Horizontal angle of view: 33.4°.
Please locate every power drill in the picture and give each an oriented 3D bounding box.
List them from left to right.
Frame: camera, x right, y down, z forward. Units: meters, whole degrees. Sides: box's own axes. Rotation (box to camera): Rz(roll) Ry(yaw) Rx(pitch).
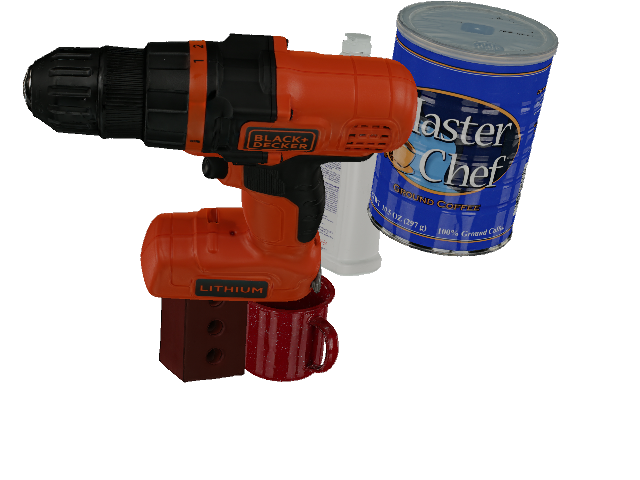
[{"bbox_3d":[-0.056,-0.033,0.561,0.184,0.057,0.188,3,-29,-8],"label":"power drill"}]

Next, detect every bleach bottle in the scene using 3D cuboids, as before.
[{"bbox_3d":[0.031,-0.095,1.156,0.067,0.251,0.103,-9,25,-36],"label":"bleach bottle"}]

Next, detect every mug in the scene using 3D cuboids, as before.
[{"bbox_3d":[-0.027,0.084,1.006,0.117,0.081,0.093,26,32,37],"label":"mug"}]

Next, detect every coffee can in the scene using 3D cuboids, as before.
[{"bbox_3d":[0.091,-0.075,0.707,0.102,0.140,0.103,6,29,-3],"label":"coffee can"}]

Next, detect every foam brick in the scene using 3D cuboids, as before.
[{"bbox_3d":[-0.089,0.060,0.807,0.052,0.078,0.051,-4,13,-28],"label":"foam brick"}]
